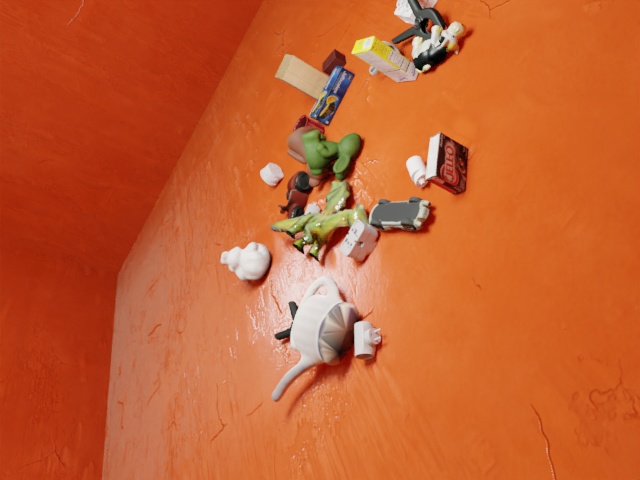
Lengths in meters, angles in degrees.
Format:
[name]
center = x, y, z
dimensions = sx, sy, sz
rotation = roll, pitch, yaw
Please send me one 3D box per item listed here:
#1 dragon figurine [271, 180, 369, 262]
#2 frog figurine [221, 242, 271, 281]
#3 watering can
[dragon figurine]
center = 0.005, -0.076, 1.518
dimensions = 0.244, 0.120, 0.414
rotation = -49, 34, -9
[frog figurine]
center = -0.252, 0.068, 1.766
dimensions = 0.136, 0.158, 0.124
rotation = -62, 31, 10
[watering can]
center = -0.014, 0.260, 1.298
dimensions = 0.224, 0.103, 0.351
rotation = 2, 70, 58
